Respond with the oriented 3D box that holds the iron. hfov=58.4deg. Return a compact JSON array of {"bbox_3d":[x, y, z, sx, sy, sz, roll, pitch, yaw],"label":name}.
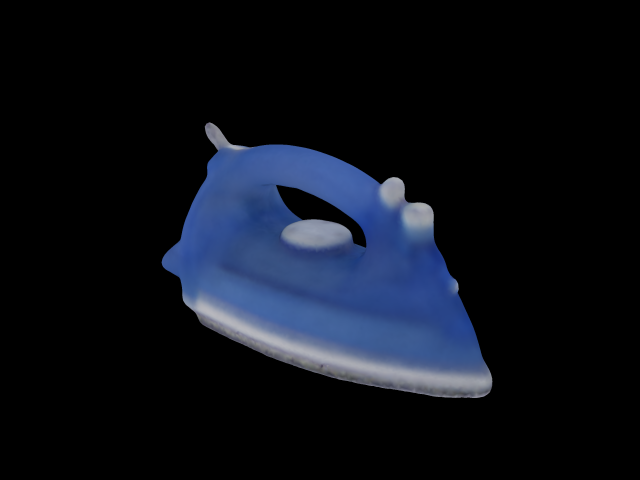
[{"bbox_3d":[0.004,0.001,0.400,0.257,0.141,0.119,16,27,34],"label":"iron"}]
